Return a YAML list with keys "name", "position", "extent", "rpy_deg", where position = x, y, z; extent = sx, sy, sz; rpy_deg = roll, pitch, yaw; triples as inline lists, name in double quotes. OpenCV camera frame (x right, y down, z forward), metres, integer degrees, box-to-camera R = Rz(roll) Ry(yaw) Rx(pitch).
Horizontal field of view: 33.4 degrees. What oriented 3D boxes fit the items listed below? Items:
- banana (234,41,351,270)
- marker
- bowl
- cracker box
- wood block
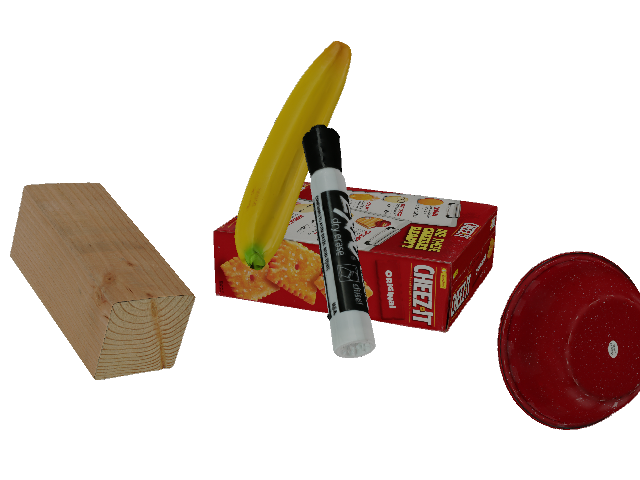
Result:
- name: "banana"
  position: [-0.022, -0.054, 0.776]
  extent: [0.037, 0.197, 0.070]
  rpy_deg: [30, -27, -24]
- name: "marker"
  position: [0.007, -0.003, 0.501]
  extent: [0.020, 0.121, 0.020]
  rpy_deg: [-7, -30, -4]
- name: "bowl"
  position: [0.238, 0.091, 0.935]
  extent: [0.161, 0.162, 0.055]
  rpy_deg: [0, 2, -22]
- name: "cracker box"
  position: [0.035, 0.010, 0.958]
  extent: [0.214, 0.072, 0.164]
  rpy_deg: [9, 22, 21]
- name: "wood block"
  position: [-0.220, 0.034, 1.057]
  extent: [0.090, 0.091, 0.206]
  rpy_deg: [-4, 36, -40]
